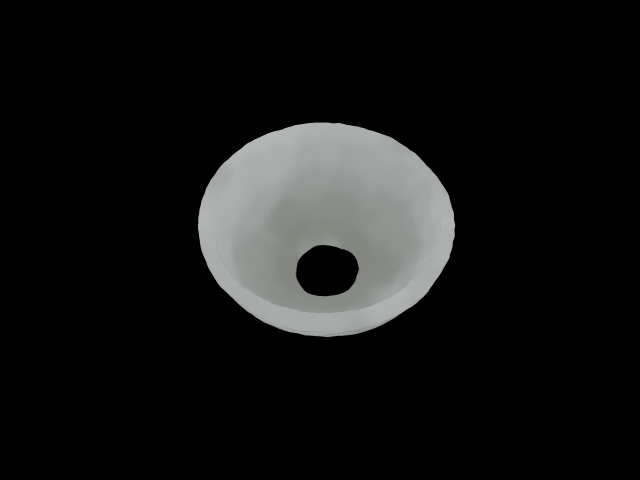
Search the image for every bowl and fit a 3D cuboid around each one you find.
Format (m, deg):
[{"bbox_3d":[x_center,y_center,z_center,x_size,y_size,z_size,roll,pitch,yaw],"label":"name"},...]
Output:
[{"bbox_3d":[0.004,0.001,0.400,0.167,0.075,0.167,0,56,0],"label":"bowl"}]
